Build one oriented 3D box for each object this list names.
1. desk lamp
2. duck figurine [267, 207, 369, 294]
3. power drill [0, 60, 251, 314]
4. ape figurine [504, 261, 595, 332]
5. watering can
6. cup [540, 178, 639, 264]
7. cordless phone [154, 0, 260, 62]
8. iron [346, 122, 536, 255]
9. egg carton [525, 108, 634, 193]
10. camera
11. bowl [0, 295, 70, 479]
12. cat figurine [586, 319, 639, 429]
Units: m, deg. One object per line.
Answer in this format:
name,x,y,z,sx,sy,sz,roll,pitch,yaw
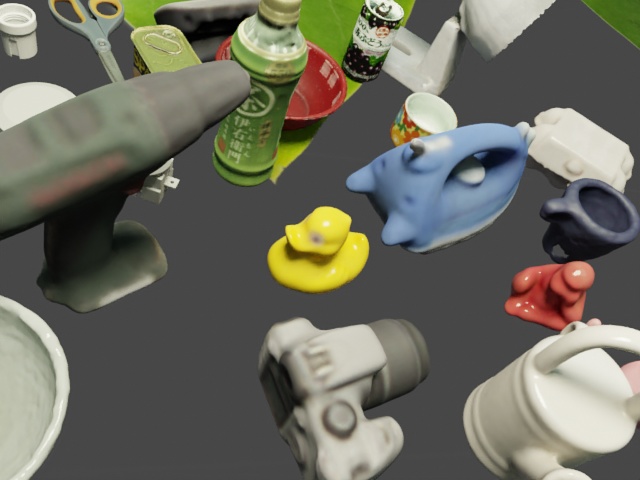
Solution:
desk lamp,0.181,-0.296,0.760,0.203,0.213,0.118,37,52,9
duck figurine,0.005,0.002,0.565,0.105,0.086,0.077,-5,57,-22
power drill,-0.166,-0.036,0.454,0.230,0.208,0.075,-28,68,-33
ape figurine,0.253,0.053,0.611,0.076,0.092,0.077,-20,64,-30
watering can,0.206,0.136,0.469,0.101,0.194,0.173,12,53,-11
cup,0.295,-0.012,0.671,0.118,0.095,0.091,4,54,-16
cordless phone,-0.117,-0.314,0.687,0.148,0.185,0.094,-24,66,-31
iron,0.166,-0.083,0.647,0.259,0.141,0.118,-18,63,-29
egg carton,0.347,-0.112,0.778,0.150,0.069,0.107,36,52,8
camera,0.034,0.122,0.479,0.137,0.100,0.143,-13,61,-27
bowl,-0.260,0.122,0.393,0.168,0.074,0.167,10,53,-13
cat figurine,0.289,0.134,0.549,0.067,0.117,0.127,-20,64,-30
